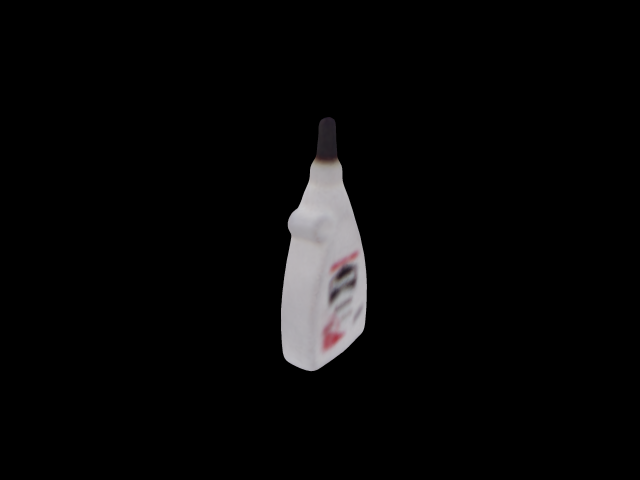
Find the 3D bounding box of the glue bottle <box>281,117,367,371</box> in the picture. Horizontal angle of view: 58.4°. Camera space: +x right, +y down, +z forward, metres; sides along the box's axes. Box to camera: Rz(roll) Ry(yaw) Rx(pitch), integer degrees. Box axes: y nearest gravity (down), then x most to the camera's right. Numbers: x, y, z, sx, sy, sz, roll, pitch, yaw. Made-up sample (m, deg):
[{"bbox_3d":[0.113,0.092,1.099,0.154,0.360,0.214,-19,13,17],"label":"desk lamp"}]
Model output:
[{"bbox_3d":[0.004,0.001,0.400,0.037,0.173,0.078,14,27,29],"label":"glue bottle"}]
